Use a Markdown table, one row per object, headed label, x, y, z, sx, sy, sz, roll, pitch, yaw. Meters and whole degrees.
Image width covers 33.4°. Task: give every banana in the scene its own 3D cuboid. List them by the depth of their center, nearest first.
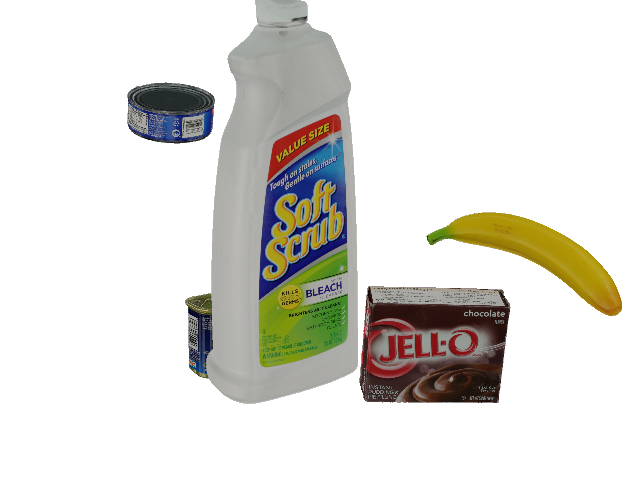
| label | x | y | z | sx | sy | sz | roll | pitch | yaw |
| --- | --- | --- | --- | --- | --- | --- | --- | --- | --- |
| banana | 0.204 | 0.014 | 1.022 | 0.198 | 0.069 | 0.037 | 21 | -27 | 27 |

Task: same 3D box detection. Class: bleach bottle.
| label | x | y | z | sx | sy | sz | roll | pitch | yaw |
| --- | --- | --- | --- | --- | --- | --- | --- | --- | --- |
| bleach bottle | -0.027 | -0.029 | 0.670 | 0.102 | 0.251 | 0.068 | -13 | 23 | -27 |

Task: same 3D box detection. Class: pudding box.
| label | x | y | z | sx | sy | sz | roll | pitch | yaw |
| --- | --- | --- | --- | --- | --- | --- | --- | --- | --- |
| pudding box | 0.091 | 0.084 | 0.859 | 0.113 | 0.090 | 0.039 | 0 | 26 | -5 |

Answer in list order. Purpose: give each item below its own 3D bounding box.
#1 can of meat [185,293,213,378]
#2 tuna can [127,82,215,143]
| label | x | y | z | sx | sy | sz | roll | pitch | yaw |
| --- | --- | --- | --- | --- | --- | --- | --- | --- | --- |
| can of meat | -0.104 | 0.106 | 1.234 | 0.101 | 0.084 | 0.058 | -9 | 18 | -35 |
| tuna can | -0.148 | -0.126 | 1.057 | 0.086 | 0.034 | 0.086 | 5 | 26 | -3 |
